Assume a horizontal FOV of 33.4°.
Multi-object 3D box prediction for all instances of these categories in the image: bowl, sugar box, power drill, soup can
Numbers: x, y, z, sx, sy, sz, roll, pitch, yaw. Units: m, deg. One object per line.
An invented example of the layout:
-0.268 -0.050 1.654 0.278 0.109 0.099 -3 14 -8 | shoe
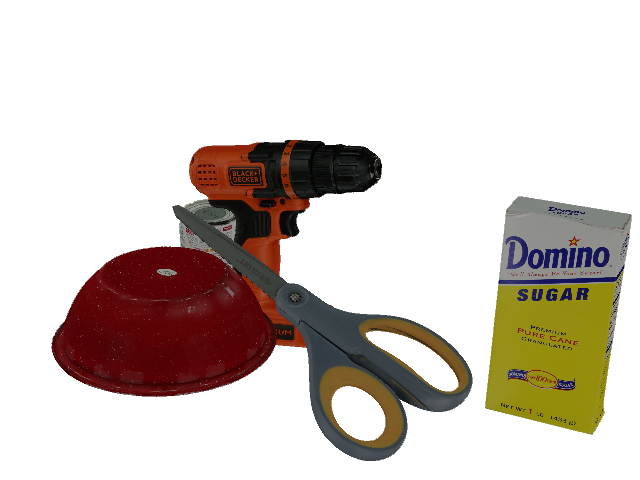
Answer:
-0.111 0.047 0.763 0.162 0.055 0.162 1 23 -1 | bowl
0.188 0.059 0.852 0.093 0.176 0.048 10 23 23 | sugar box
-0.025 0.001 0.968 0.185 0.188 0.057 2 16 27 | power drill
-0.124 0.012 1.204 0.068 0.102 0.068 1 26 -1 | soup can

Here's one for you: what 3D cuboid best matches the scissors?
-0.017 0.051 0.583 0.202 0.096 0.016 24 -37 12 | scissors
